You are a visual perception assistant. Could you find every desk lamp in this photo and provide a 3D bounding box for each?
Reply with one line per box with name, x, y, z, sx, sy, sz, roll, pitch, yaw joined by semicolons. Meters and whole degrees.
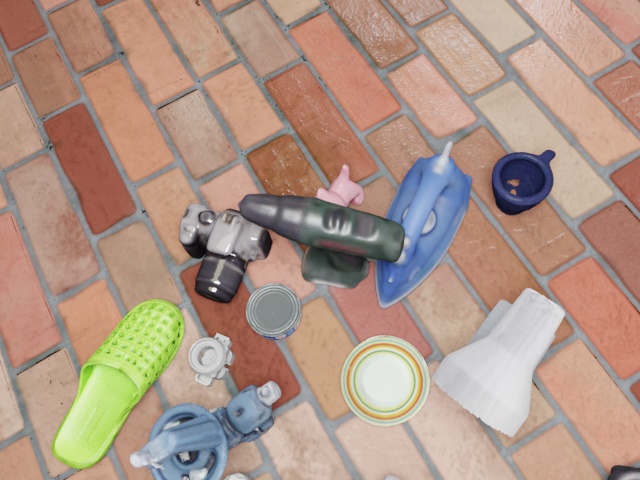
desk lamp;0.242;0.155;0.762;0.117;0.214;0.203;35;76;17

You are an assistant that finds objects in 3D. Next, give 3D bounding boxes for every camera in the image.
camera;-0.165;0.022;0.911;0.143;0.101;0.137;15;71;11

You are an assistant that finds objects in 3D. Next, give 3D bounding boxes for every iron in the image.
iron;0.150;-0.025;0.879;0.118;0.141;0.258;22;72;13

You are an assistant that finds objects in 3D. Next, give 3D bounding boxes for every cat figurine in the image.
cat figurine;0.021;-0.061;0.917;0.067;0.118;0.128;22;72;13

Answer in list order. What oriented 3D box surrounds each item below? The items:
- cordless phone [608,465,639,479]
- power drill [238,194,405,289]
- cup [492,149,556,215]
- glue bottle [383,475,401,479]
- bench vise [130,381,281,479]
cordless phone;0.439;0.328;0.692;0.147;0.185;0.094;6;69;8
power drill;0.008;0.003;0.845;0.229;0.208;0.075;8;70;8
cup;0.322;-0.089;0.913;0.118;0.095;0.091;-41;71;-11
glue bottle;0.087;0.341;0.725;0.037;0.173;0.078;19;72;13
bench vise;-0.157;0.247;0.758;0.121;0.220;0.207;34;76;17
